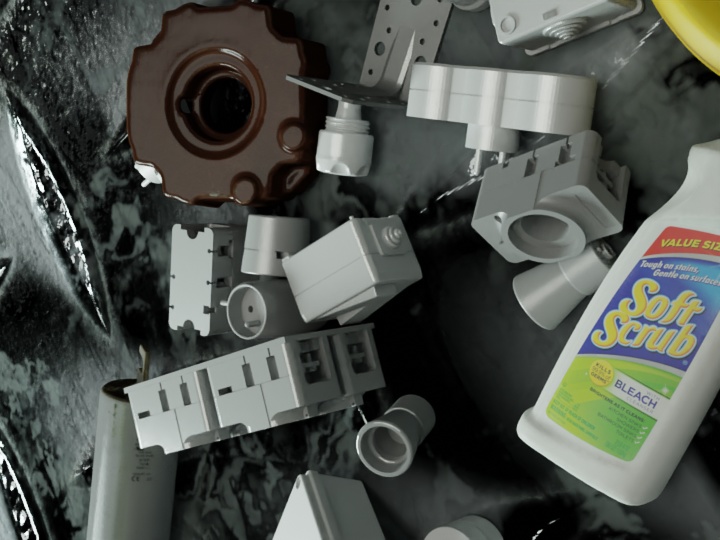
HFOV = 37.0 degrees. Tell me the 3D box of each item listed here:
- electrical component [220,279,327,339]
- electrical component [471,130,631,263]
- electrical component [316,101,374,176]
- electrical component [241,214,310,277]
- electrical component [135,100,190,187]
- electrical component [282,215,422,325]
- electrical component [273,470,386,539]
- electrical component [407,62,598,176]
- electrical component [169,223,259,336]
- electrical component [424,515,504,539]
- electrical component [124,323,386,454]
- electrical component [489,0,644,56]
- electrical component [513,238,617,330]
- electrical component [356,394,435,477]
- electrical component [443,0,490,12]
[{"bbox_3d":[-0.078,0.029,0.869,0.079,0.077,0.043,5,96,38],"label":"electrical component"},{"bbox_3d":[0.124,-0.043,0.701,0.089,0.050,0.055,-18,42,41],"label":"electrical component"},{"bbox_3d":[-0.010,-0.104,0.828,0.043,0.043,0.062,13,100,37],"label":"electrical component"},{"bbox_3d":[-0.067,-0.020,0.872,0.055,0.055,0.047,7,94,38],"label":"electrical component"},{"bbox_3d":[-0.174,-0.103,0.957,0.079,0.044,0.077,-33,73,35],"label":"electrical component"},{"bbox_3d":[0.000,0.000,0.815,0.096,0.062,0.061,-30,75,35],"label":"electrical component"},{"bbox_3d":[-0.028,0.230,0.827,0.108,0.056,0.108,-120,47,-61],"label":"electrical component"},{"bbox_3d":[0.093,-0.100,0.741,0.138,0.052,0.073,13,101,36],"label":"electrical component"},{"bbox_3d":[-0.124,0.006,0.917,0.050,0.056,0.089,8,98,38],"label":"electrical component"},{"bbox_3d":[0.045,0.242,0.789,0.052,0.074,0.138,46,119,26],"label":"electrical component"},{"bbox_3d":[-0.084,0.098,0.860,0.186,0.105,0.060,-20,81,37],"label":"electrical component"},{"bbox_3d":[0.129,-0.199,0.709,0.100,0.048,0.099,-16,83,38],"label":"electrical component"},{"bbox_3d":[0.141,0.005,0.719,0.065,0.044,0.044,-39,70,28],"label":"electrical component"},{"bbox_3d":[0.030,0.119,0.797,0.044,0.065,0.044,8,110,22],"label":"electrical component"},{"bbox_3d":[0.071,-0.204,0.756,0.040,0.046,0.040,3,95,38],"label":"electrical component"}]
